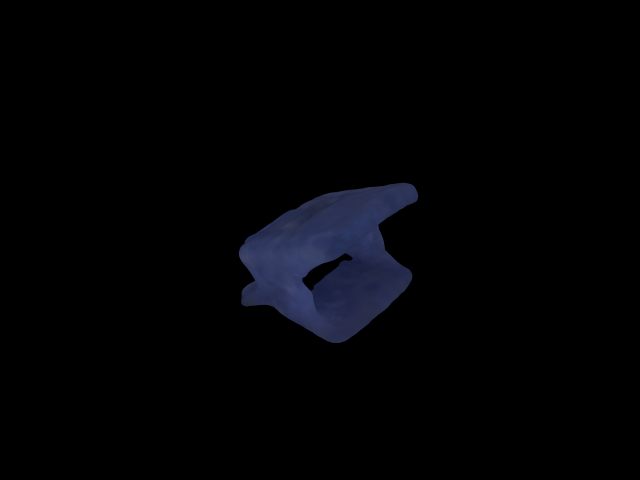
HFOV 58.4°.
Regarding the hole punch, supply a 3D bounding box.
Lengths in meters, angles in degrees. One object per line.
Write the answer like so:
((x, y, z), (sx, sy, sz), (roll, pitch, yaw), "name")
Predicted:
((0.004, 0.001, 0.400), (0.100, 0.091, 0.109), (24, 41, 31), "hole punch")
